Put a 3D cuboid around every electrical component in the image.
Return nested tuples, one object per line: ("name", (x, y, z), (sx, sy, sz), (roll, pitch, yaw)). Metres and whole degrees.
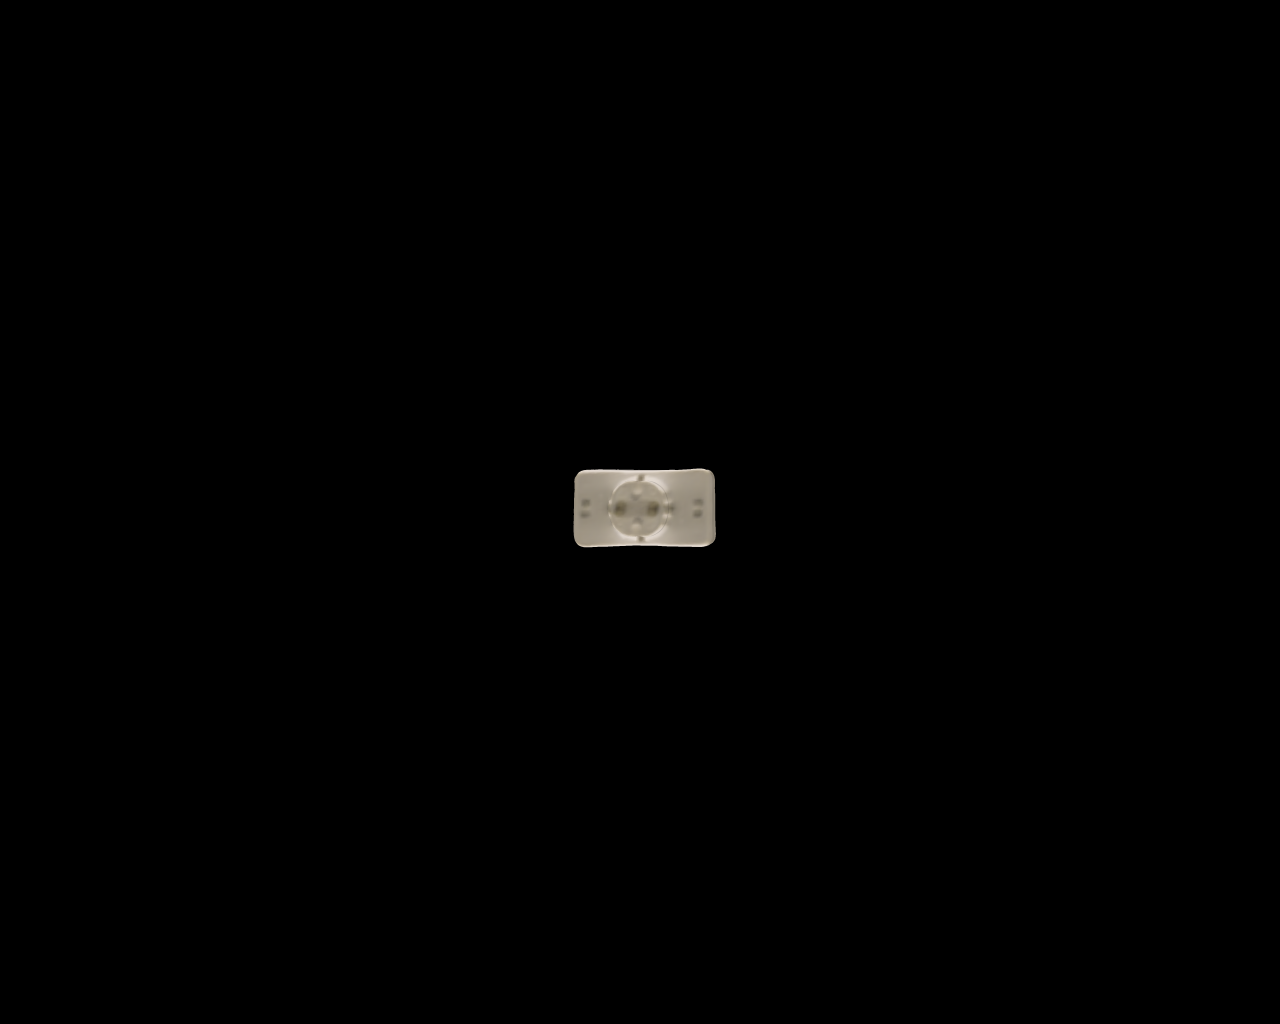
("electrical component", (0.001, -0.003, 0.650), (0.083, 0.047, 0.076), (0, 0, 9))
